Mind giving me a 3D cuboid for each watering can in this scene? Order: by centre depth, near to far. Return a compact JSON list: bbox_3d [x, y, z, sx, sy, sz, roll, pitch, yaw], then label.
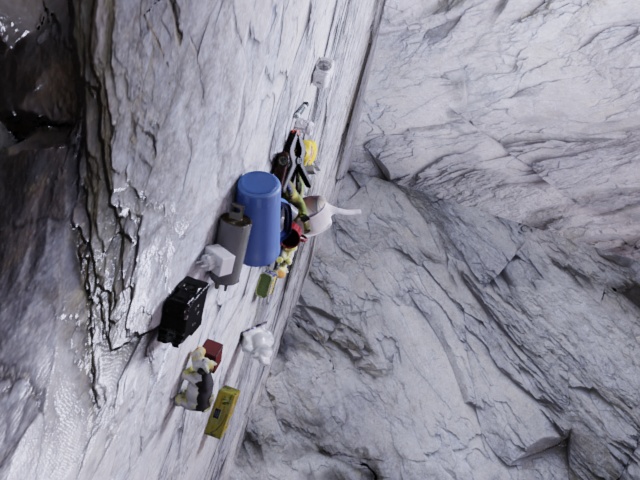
[{"bbox_3d":[0.007,-0.111,2.215,0.348,0.106,0.219,-23,-35,-5],"label":"watering can"}]

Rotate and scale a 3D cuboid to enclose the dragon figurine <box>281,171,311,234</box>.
[{"bbox_3d":[-0.096,-0.176,1.932,0.122,0.249,0.400,0,-35,0],"label":"dragon figurine"}]

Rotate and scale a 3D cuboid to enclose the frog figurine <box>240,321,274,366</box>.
[{"bbox_3d":[-0.233,0.413,1.990,0.138,0.161,0.121,-6,-26,-48],"label":"frog figurine"}]
